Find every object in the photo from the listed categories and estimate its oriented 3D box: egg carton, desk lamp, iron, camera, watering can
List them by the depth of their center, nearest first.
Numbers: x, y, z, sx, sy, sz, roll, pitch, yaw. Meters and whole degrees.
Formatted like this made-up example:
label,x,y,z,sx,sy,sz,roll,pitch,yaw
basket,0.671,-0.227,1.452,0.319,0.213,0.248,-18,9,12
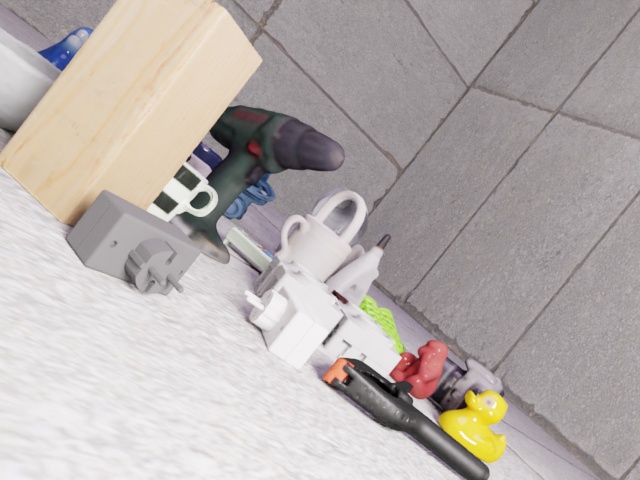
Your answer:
label,x,y,z,sx,sy,sz,roll,pitch,yaw
iron,-0.355,-0.244,0.803,0.119,0.141,0.257,38,2,-23
camera,0.224,0.235,0.939,0.136,0.101,0.143,39,2,21
watering can,0.008,0.002,0.972,0.100,0.194,0.173,39,2,27
egg carton,-0.249,-0.125,1.037,0.107,0.069,0.150,38,2,-20
desk lamp,0.006,-0.024,1.260,0.118,0.213,0.203,38,2,-12

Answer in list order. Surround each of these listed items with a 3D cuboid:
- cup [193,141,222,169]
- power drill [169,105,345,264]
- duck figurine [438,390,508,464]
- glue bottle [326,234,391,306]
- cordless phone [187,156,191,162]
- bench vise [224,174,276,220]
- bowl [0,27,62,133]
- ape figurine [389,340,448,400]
label,x,y,z,sx,sy,sz,roll,pitch,yaw
cup,-0.268,-0.162,1.179,0.092,0.095,0.117,37,3,-42
power drill,-0.096,-0.079,0.742,0.228,0.208,0.076,40,2,39
duck figurine,0.230,0.255,0.808,0.105,0.086,0.077,38,2,-14
glue bottle,0.062,0.060,0.942,0.037,0.173,0.078,40,3,43
cordless phone,-0.223,-0.170,0.876,0.094,0.185,0.147,38,2,-16
bench vise,-0.148,-0.151,1.277,0.122,0.219,0.207,37,2,-26
bowl,-0.309,-0.155,0.574,0.167,0.074,0.167,38,2,-1
ape figurine,0.158,0.191,0.872,0.076,0.092,0.078,38,2,-2
